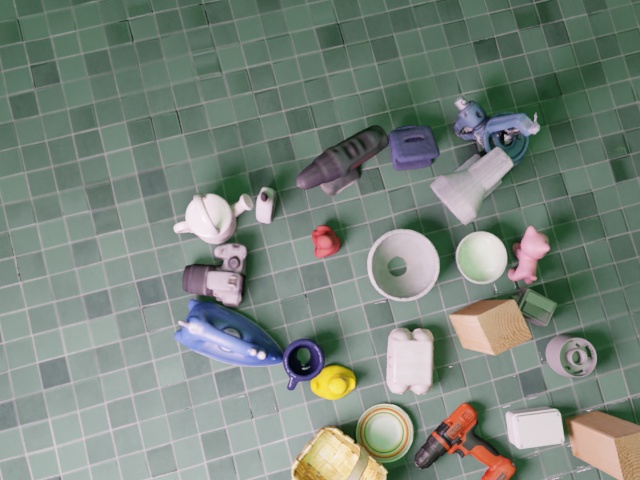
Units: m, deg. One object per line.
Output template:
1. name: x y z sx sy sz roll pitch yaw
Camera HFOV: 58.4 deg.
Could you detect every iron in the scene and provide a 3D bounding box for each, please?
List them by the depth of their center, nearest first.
1. iron: -0.191 0.221 1.256 0.258 0.141 0.119 22 83 -1

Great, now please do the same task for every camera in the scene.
1. camera: -0.236 0.074 1.289 0.137 0.100 0.143 5 84 -3

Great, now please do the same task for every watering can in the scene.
1. watering can: -0.235 -0.056 1.256 0.173 0.194 0.101 -42 87 -7

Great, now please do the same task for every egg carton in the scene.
1. egg carton: 0.205 0.277 1.310 0.107 0.069 0.150 1 84 -3

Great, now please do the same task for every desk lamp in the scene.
1. desk lamp: 0.338 -0.126 1.288 0.203 0.213 0.118 -41 87 -6

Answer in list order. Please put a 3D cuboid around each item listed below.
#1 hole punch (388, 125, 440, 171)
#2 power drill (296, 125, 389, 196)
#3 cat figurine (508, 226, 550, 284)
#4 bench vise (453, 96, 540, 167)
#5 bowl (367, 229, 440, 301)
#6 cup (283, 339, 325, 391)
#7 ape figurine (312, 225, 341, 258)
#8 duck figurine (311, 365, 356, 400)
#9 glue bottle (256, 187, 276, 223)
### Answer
1. hole punch: 0.218 -0.224 1.353 0.108 0.091 0.101 -9 84 -4
2. power drill: 0.044 -0.164 1.277 0.230 0.208 0.075 -35 87 -6
3. cat figurine: 0.493 0.036 1.328 0.067 0.117 0.128 8 83 -2
4. bench vise: 0.397 -0.251 1.302 0.207 0.219 0.121 22 83 -1
5. bowl: 0.188 0.060 1.329 0.167 0.074 0.167 0 84 -3
6. cup: -0.042 0.278 1.282 0.091 0.095 0.118 25 83 0
7. ape figurine: 0.012 0.005 1.316 0.076 0.092 0.078 25 83 0
8. duck figurine: 0.032 0.324 1.286 0.104 0.086 0.077 -4 84 -4
9. glue bottle: -0.121 -0.085 1.277 0.037 0.173 0.078 11 83 -2
